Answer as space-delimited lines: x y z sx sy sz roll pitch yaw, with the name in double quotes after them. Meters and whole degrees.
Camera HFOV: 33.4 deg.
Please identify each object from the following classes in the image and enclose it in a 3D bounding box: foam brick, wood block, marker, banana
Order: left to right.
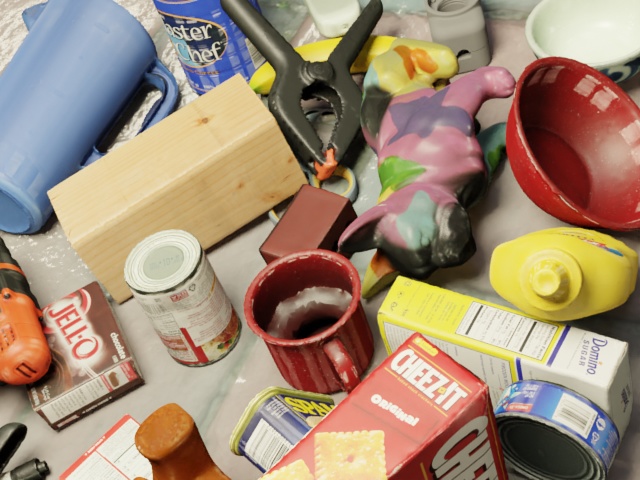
-0.275 0.204 0.855 0.121 0.020 0.020 -23 46 -1 "marker"
-0.128 -0.048 0.969 0.206 0.090 0.091 -32 45 -3 "wood block"
-0.006 0.001 0.919 0.051 0.053 0.078 16 61 31 "foam brick"
0.014 -0.176 1.084 0.198 0.037 0.069 -14 48 4 "banana"

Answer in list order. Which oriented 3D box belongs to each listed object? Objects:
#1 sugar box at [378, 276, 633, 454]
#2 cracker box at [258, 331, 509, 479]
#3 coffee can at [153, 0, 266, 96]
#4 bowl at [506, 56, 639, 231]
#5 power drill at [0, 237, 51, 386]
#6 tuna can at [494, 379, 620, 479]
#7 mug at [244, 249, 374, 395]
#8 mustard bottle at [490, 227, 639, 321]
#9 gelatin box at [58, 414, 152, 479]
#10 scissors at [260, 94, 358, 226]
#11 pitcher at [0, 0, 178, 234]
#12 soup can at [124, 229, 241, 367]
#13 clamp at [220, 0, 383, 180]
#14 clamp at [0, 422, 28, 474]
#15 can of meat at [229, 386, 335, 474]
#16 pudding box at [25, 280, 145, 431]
0.132 0.089 0.767 0.176 0.093 0.048 14 56 28 "sugar box"
0.023 0.187 0.667 0.213 0.164 0.072 -40 51 -17 "cracker box"
-0.112 -0.232 1.105 0.103 0.140 0.103 -10 47 10 "coffee can"
0.207 -0.069 0.874 0.161 0.055 0.162 15 57 -25 "bowl"
-0.324 0.093 0.915 0.188 0.057 0.185 -41 45 4 "power drill"
0.157 0.133 0.723 0.086 0.086 0.033 15 54 29 "tuna can"
0.001 0.075 0.832 0.093 0.081 0.117 -31 47 -9 "mug"
0.171 0.023 0.754 0.096 0.191 0.058 9 96 18 "mustard bottle"
-0.144 0.186 0.819 0.089 0.030 0.073 29 62 36 "gelatin box"
-0.013 -0.086 1.027 0.096 0.016 0.201 -10 47 9 "scissors"
-0.264 -0.124 1.083 0.149 0.145 0.242 0 52 35 "pitcher"
-0.112 0.049 0.881 0.068 0.102 0.068 -10 47 11 "soup can"
-0.016 -0.157 1.010 0.164 0.036 0.210 6 63 -13 "clamp"
-0.282 0.216 0.822 0.171 0.039 0.120 -18 59 0 "clamp"
0.001 0.152 0.750 0.084 0.101 0.057 35 98 36 "can of meat"
-0.210 0.097 0.915 0.090 0.039 0.114 -29 46 -7 "pudding box"
